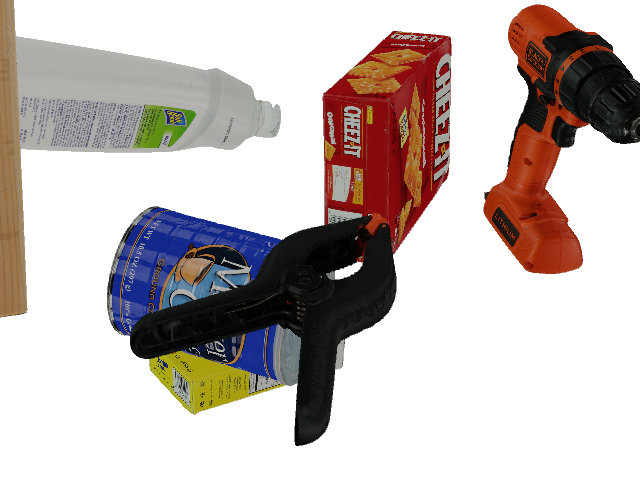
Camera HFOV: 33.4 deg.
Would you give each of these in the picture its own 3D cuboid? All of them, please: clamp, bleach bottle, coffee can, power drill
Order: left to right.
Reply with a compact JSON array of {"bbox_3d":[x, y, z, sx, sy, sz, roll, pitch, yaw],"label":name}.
[{"bbox_3d":[-0.158,-0.108,0.881,0.250,0.068,0.103,5,-31,-19],"label":"bleach bottle"},{"bbox_3d":[-0.072,0.040,0.796,0.140,0.103,0.102,14,4,17],"label":"coffee can"},{"bbox_3d":[-0.005,0.042,0.586,0.120,0.039,0.171,36,51,27],"label":"clamp"},{"bbox_3d":[0.189,-0.070,0.834,0.057,0.188,0.184,-2,34,-15],"label":"power drill"}]

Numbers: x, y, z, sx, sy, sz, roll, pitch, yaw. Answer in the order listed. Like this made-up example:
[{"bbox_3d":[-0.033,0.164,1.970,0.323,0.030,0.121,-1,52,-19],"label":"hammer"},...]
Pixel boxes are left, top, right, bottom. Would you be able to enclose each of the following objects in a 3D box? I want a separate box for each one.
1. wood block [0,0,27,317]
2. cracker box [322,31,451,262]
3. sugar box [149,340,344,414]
[{"bbox_3d":[-0.223,-0.062,0.600,0.090,0.206,0.090,-8,26,-27],"label":"wood block"},{"bbox_3d":[0.070,-0.096,1.037,0.072,0.164,0.213,9,28,20],"label":"cracker box"},{"bbox_3d":[-0.073,0.112,1.072,0.175,0.048,0.093,-16,33,-31],"label":"sugar box"}]
